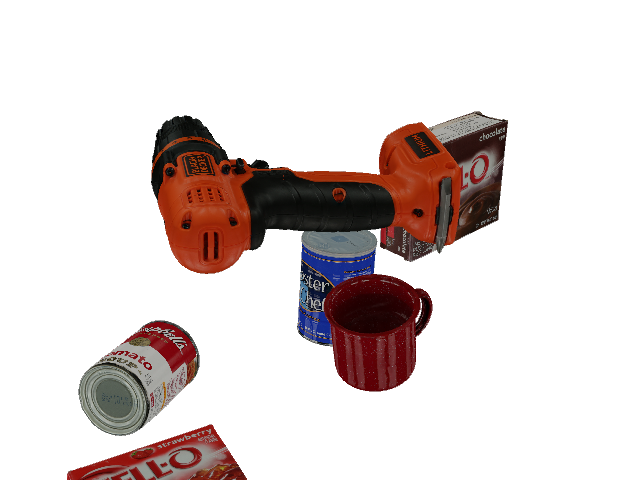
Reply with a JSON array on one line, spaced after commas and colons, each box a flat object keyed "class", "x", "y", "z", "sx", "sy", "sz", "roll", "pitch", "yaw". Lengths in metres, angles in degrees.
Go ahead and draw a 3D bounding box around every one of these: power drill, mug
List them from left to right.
[{"class": "power drill", "x": -0.015, "y": -0.039, "z": 0.694, "sx": 0.187, "sy": 0.057, "sz": 0.184, "roll": -5, "pitch": 28, "yaw": -10}, {"class": "mug", "x": 0.062, "y": 0.088, "z": 1.050, "sx": 0.117, "sy": 0.081, "sz": 0.093, "roll": -27, "pitch": 42, "yaw": -26}]

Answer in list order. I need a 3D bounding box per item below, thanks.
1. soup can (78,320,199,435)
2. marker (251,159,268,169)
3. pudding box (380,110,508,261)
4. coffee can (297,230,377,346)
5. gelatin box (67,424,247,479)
[{"class": "soup can", "x": -0.158, "y": 0.119, "z": 0.934, "sx": 0.069, "sy": 0.068, "sz": 0.102, "roll": 0, "pitch": 17, "yaw": 20}, {"class": "marker", "x": -0.093, "y": -0.043, "z": 1.052, "sx": 0.020, "sy": 0.020, "sz": 0.121, "roll": 0, "pitch": 35, "yaw": 48}, {"class": "pudding box", "x": 0.097, "y": -0.045, "z": 0.842, "sx": 0.039, "sy": 0.090, "sz": 0.113, "roll": 26, "pitch": 37, "yaw": 38}, {"class": "coffee can", "x": 0.022, "y": 0.060, "z": 1.465, "sx": 0.103, "sy": 0.140, "sz": 0.103, "roll": 3, "pitch": 23, "yaw": -1}, {"class": "gelatin box", "x": -0.087, "y": 0.142, "z": 0.585, "sx": 0.089, "sy": 0.030, "sz": 0.073, "roll": -15, "pitch": 27, "yaw": -20}]
